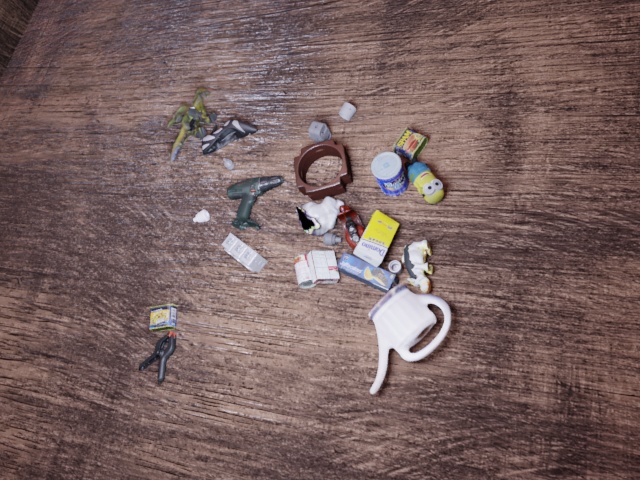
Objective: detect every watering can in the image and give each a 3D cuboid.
[{"bbox_3d":[0.230,0.280,1.561,0.348,0.102,0.228,-41,60,-1],"label":"watering can"}]

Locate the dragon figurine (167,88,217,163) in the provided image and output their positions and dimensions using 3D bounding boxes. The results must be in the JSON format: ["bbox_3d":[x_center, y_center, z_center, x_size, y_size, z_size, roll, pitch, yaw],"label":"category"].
[{"bbox_3d":[-0.578,-0.509,2.222,0.243,0.120,0.415,12,65,50],"label":"dragon figurine"}]

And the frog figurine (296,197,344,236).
[{"bbox_3d":[0.006,-0.092,1.832,0.139,0.120,0.161,28,43,36],"label":"frog figurine"}]
